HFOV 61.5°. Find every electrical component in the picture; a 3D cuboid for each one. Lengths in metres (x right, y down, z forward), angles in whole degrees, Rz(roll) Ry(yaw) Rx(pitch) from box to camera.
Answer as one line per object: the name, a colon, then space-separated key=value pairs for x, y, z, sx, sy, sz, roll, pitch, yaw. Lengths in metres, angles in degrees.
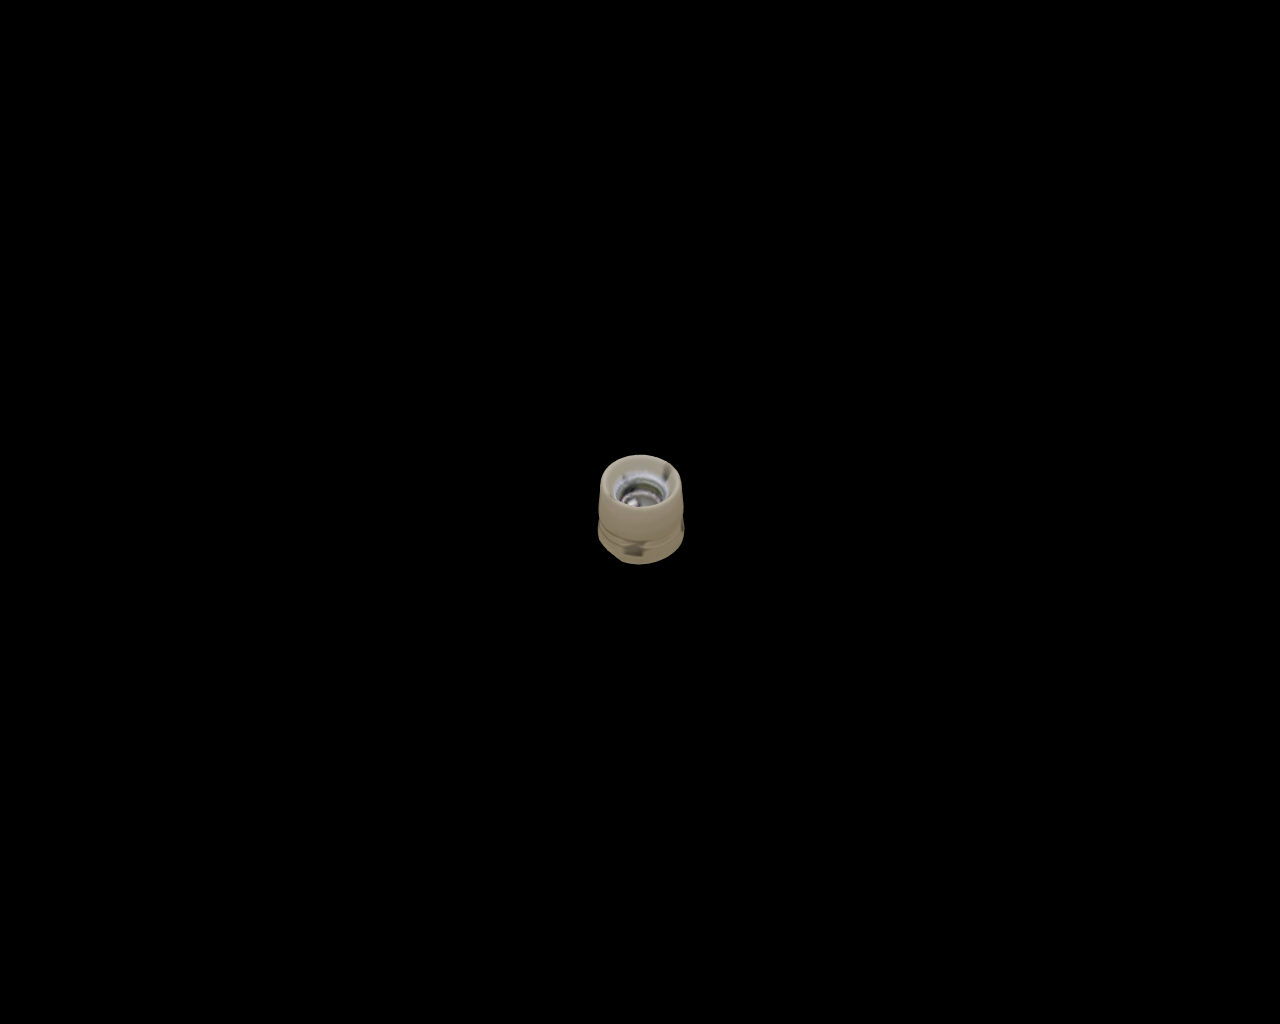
electrical component: x=0.001 y=-0.003 z=0.650 sx=0.055 sy=0.055 sz=0.047 roll=0 pitch=-45 yaw=0
